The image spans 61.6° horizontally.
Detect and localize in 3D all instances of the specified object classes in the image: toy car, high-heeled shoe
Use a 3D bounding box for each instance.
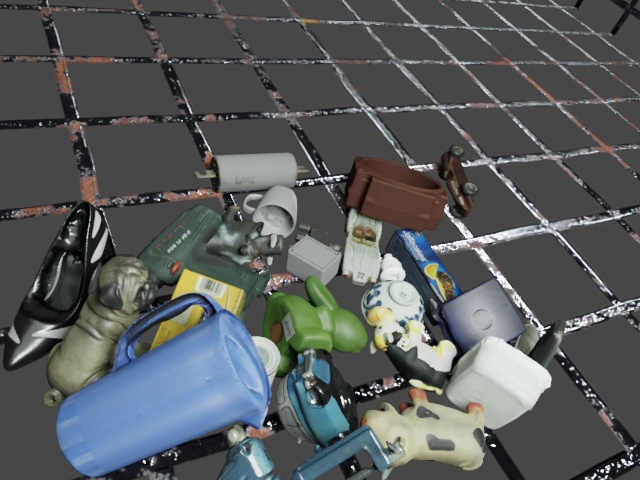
[{"bbox_3d":[0.083,0.008,1.063,0.073,0.056,0.202,15,44,-6],"label":"toy car"},{"bbox_3d":[-0.385,0.059,0.784,0.086,0.145,0.249,16,42,-3],"label":"high-heeled shoe"},{"bbox_3d":[-0.011,0.236,0.767,0.103,0.161,0.109,-21,31,14],"label":"toy car"},{"bbox_3d":[0.320,-0.138,1.268,0.053,0.089,0.202,9,46,-12],"label":"toy car"}]

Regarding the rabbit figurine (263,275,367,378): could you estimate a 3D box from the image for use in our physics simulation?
[{"bbox_3d":[-0.006,0.146,0.882,0.170,0.121,0.159,11,35,-36],"label":"rabbit figurine"}]

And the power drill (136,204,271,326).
[{"bbox_3d":[-0.200,0.069,0.874,0.207,0.086,0.232,29,70,8],"label":"power drill"}]

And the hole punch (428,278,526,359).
[{"bbox_3d":[0.271,0.137,0.919,0.116,0.092,0.142,-23,80,-28],"label":"hole punch"}]

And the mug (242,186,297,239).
[{"bbox_3d":[-0.094,-0.063,1.061,0.110,0.080,0.107,13,32,1],"label":"mug"}]

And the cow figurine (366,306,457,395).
[{"bbox_3d":[0.140,0.184,0.891,0.167,0.068,0.098,32,52,-6],"label":"cow figurine"}]

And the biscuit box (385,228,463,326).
[{"bbox_3d":[0.204,0.066,1.047,0.059,0.062,0.203,-8,51,-27],"label":"biscuit box"}]

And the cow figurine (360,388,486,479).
[{"bbox_3d":[0.152,0.292,0.797,0.195,0.085,0.127,15,39,-8],"label":"cow figurine"}]

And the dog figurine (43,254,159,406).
[{"bbox_3d":[-0.302,0.122,0.720,0.121,0.190,0.172,23,46,3],"label":"dog figurine"}]

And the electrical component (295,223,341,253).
[{"bbox_3d":[-0.002,-0.003,1.069,0.094,0.021,0.063,15,43,-4],"label":"electrical component"}]

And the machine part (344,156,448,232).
[{"bbox_3d":[0.157,-0.103,1.129,0.201,0.087,0.201,17,23,-3],"label":"machine part"}]

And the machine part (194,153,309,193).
[{"bbox_3d":[-0.137,-0.140,1.115,0.243,0.079,0.079,-6,50,-26],"label":"machine part"}]

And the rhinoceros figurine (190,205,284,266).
[{"bbox_3d":[-0.160,-0.002,0.975,0.190,0.073,0.112,2,46,-17],"label":"rhinoceros figurine"}]

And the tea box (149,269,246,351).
[{"bbox_3d":[-0.182,0.139,0.781,0.098,0.068,0.169,21,77,0],"label":"tea box"}]

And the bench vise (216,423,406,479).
[{"bbox_3d":[-0.012,0.301,0.669,0.241,0.128,0.224,-32,66,-1],"label":"bench vise"}]

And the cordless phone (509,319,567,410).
[{"bbox_3d":[0.363,0.179,0.900,0.089,0.184,0.146,29,40,17],"label":"cordless phone"}]
